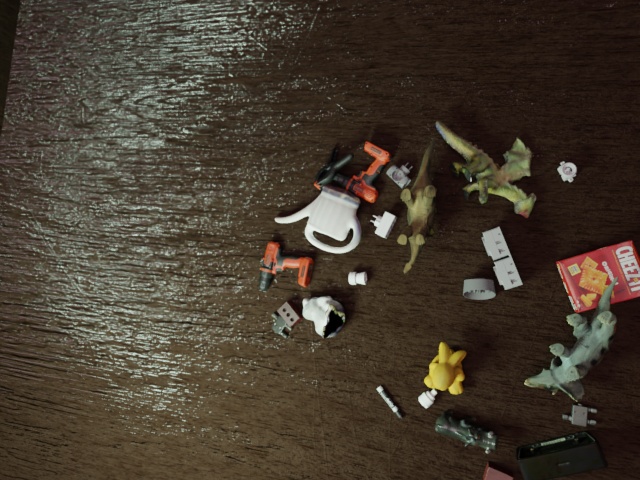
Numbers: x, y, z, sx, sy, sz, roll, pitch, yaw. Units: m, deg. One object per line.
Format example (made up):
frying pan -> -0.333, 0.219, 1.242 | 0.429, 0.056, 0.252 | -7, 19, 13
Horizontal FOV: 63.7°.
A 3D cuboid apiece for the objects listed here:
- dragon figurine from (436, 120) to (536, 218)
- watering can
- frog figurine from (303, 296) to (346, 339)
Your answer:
dragon figurine -> 0.564, -0.251, 1.675 | 0.243, 0.121, 0.414 | -22, 79, -3
watering can -> 0.006, -0.092, 1.819 | 0.350, 0.103, 0.224 | 25, 91, 28
frog figurine -> 0.009, 0.260, 1.790 | 0.160, 0.123, 0.136 | 17, 113, 56
